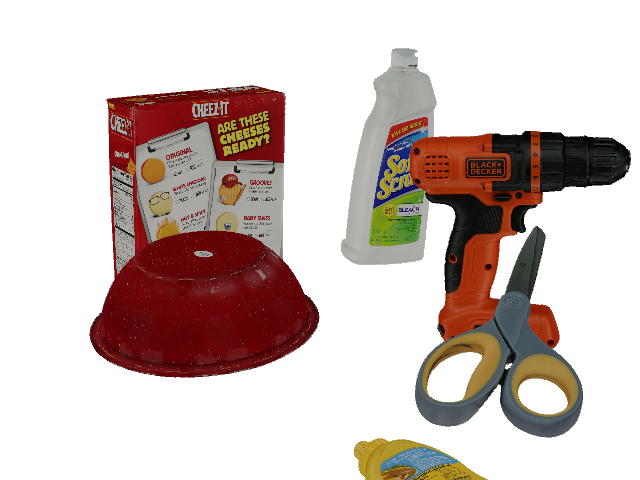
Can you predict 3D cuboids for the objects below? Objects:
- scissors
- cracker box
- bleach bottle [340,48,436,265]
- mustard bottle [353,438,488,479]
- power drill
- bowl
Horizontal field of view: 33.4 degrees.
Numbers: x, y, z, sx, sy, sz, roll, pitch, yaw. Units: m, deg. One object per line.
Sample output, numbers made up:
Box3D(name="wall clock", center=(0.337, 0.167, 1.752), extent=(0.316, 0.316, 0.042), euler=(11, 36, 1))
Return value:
Box3D(name="scissors", center=(0.126, 0.050, 0.616), extent=(0.096, 0.016, 0.201), euler=(21, 38, 28))
Box3D(name="cracker box", center=(-0.120, -0.037, 1.043), extent=(0.163, 0.214, 0.072), euler=(-11, 20, -33))
Box3D(name="bleach bottle", center=(0.083, -0.099, 1.262), extent=(0.102, 0.251, 0.068), euler=(-3, 19, -19))
Box3D(name="mustard bottle", center=(0.097, 0.229, 0.970), extent=(0.096, 0.058, 0.192), euler=(-14, 25, -36))
Box3D(name="power drill", center=(0.170, -0.002, 0.923), extent=(0.184, 0.188, 0.057), euler=(1, 13, 12))
Box3D(name="bowl", center=(-0.082, 0.034, 0.745), extent=(0.162, 0.055, 0.162), euler=(-2, 21, 0))
